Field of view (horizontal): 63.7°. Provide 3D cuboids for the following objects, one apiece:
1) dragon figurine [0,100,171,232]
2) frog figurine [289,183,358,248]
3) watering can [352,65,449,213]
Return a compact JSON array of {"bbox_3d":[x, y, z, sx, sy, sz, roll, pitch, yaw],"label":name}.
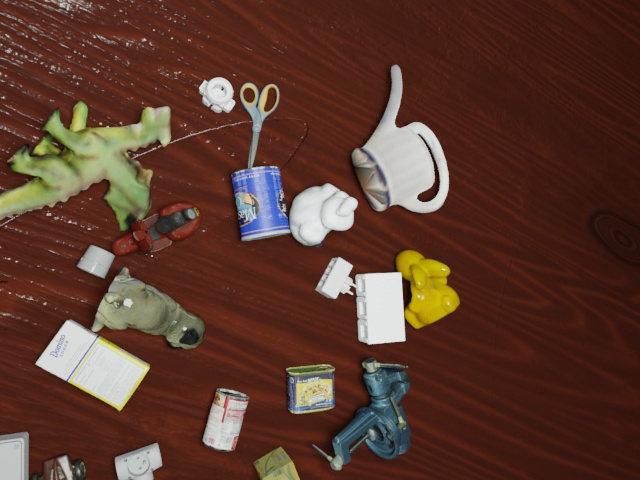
[{"bbox_3d":[-0.438,-0.111,0.980,0.240,0.122,0.413,39,82,-20],"label":"dragon figurine"},{"bbox_3d":[0.003,-0.055,1.083,0.122,0.158,0.139,37,75,-10],"label":"frog figurine"},{"bbox_3d":[0.169,-0.212,1.186,0.226,0.103,0.347,-26,94,-19],"label":"watering can"}]
